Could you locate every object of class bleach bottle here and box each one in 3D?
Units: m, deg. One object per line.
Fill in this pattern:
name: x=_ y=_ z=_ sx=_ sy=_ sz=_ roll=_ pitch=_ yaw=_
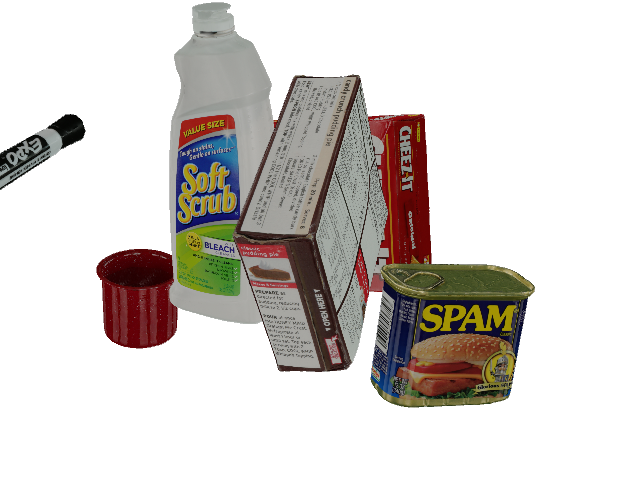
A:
bleach bottle: x=-0.081 y=-0.061 z=0.844 sx=0.103 sy=0.251 sz=0.068 roll=12 pitch=29 yaw=29

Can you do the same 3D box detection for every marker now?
marker: x=-0.182 y=-0.050 z=0.649 sx=0.020 sy=0.020 sz=0.121 roll=0 pitch=26 yaw=27

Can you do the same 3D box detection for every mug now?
mug: x=-0.208 y=0.062 z=1.189 sx=0.093 sy=0.081 sz=0.117 roll=-21 pitch=35 yaw=-40

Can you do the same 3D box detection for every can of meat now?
can of meat: x=0.087 y=0.064 z=0.726 sx=0.102 sy=0.084 sz=0.057 roll=1 pitch=17 yaw=-19

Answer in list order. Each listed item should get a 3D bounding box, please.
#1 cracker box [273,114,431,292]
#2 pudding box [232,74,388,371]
cracker box: x=-0.004 y=-0.037 z=1.040 sx=0.214 sy=0.164 sz=0.072 roll=3 pitch=12 yaw=33
pudding box: x=0.000 y=-0.009 z=0.496 sx=0.039 sy=0.090 sz=0.113 roll=-1 pitch=44 yaw=16
